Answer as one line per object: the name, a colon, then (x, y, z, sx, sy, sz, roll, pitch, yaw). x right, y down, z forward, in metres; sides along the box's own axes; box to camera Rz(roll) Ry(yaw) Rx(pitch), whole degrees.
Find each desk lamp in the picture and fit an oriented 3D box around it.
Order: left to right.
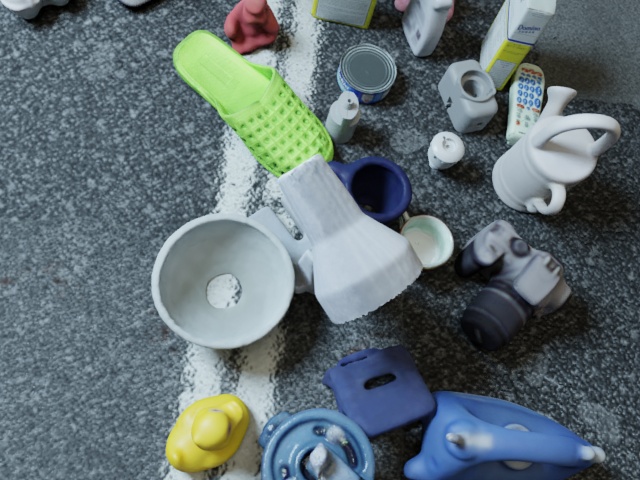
desk lamp: (0.006, 0.002, 0.670, 0.118, 0.213, 0.203, -35, 80, -18)

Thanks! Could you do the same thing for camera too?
camera: (0.239, 0.064, 0.748, 0.143, 0.100, 0.137, 44, 71, 6)

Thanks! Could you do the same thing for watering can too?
watering can: (0.317, -0.124, 0.772, 0.101, 0.194, 0.173, -12, 74, -12)

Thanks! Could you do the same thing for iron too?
iron: (0.235, 0.241, 0.668, 0.258, 0.141, 0.118, 7, 71, -7)

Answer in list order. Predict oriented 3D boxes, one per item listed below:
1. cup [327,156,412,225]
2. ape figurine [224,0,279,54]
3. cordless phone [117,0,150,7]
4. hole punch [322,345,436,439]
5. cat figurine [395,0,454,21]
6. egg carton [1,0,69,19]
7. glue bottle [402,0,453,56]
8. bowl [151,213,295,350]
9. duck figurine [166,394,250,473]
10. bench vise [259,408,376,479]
cup: (0.054, -0.057, 0.760, 0.118, 0.095, 0.092, 27, 70, 0)
ape figurine: (-0.096, -0.319, 0.822, 0.078, 0.092, 0.076, 17, 70, -3)
cordless phone: (-0.248, -0.428, 0.782, 0.094, 0.185, 0.148, 44, 71, 7)
hole punch: (0.068, 0.180, 0.687, 0.109, 0.091, 0.101, -17, 75, -14)
cat figurine: (0.163, -0.407, 0.879, 0.128, 0.117, 0.067, 12, 71, -5)
egg carton: (-0.418, -0.388, 0.803, 0.107, 0.069, 0.150, -35, 81, -18)
glue bottle: (0.166, -0.348, 0.831, 0.037, 0.173, 0.078, -13, 75, -13)
bowl: (-0.117, 0.056, 0.706, 0.167, 0.074, 0.167, 3, 72, -8)
duck figurine: (-0.126, 0.218, 0.646, 0.105, 0.086, 0.077, -36, 81, -18)
bench vise: (0.034, 0.251, 0.590, 0.207, 0.219, 0.121, 26, 70, 0)
